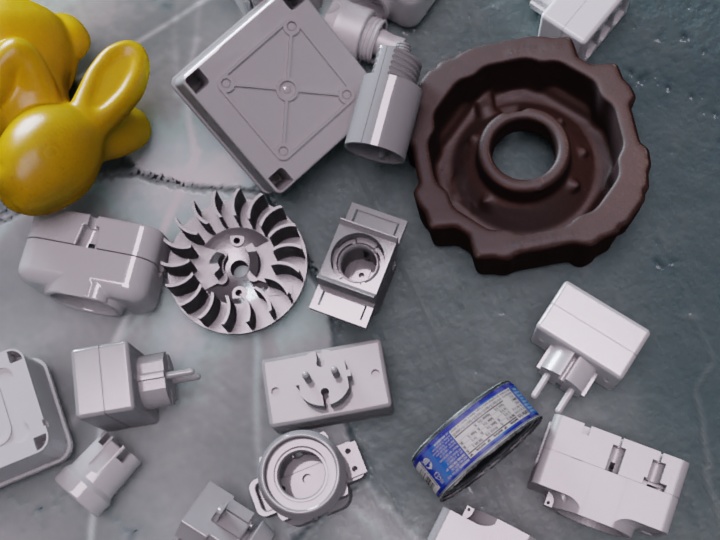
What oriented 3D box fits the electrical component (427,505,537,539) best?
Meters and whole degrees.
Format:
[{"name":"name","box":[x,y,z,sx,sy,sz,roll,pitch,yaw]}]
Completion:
[{"name":"electrical component","box":[0.085,0.192,0.692,0.089,0.050,0.055,26,77,11]}]

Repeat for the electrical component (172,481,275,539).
[{"name":"electrical component","box":[-0.090,0.177,0.708,0.055,0.066,0.048,32,43,4]}]

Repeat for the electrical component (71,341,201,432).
[{"name":"electrical component","box":[-0.148,0.077,0.735,0.077,0.065,0.047,-10,73,1]}]

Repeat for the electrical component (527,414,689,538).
[{"name":"electrical component","box":[0.159,0.139,0.702,0.089,0.050,0.055,20,76,10]}]

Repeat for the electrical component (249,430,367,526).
[{"name":"electrical component","box":[-0.036,0.137,0.713,0.078,0.057,0.058,-22,73,-2]}]

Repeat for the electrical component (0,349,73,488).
[{"name":"electrical component","box":[-0.263,0.111,0.737,0.113,0.057,0.078,-22,73,-3]}]

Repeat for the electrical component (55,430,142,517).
[{"name":"electrical component","box":[-0.178,0.138,0.734,0.040,0.040,0.046,37,73,13]}]

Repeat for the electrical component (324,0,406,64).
[{"name":"electrical component","box":[0.003,-0.175,0.810,0.062,0.043,0.043,21,76,9]}]

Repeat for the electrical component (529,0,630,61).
[{"name":"electrical component","box":[0.153,-0.202,0.804,0.077,0.047,0.065,38,80,13]}]

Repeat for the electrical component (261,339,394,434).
[{"name":"electrical component","box":[-0.023,0.075,0.721,0.083,0.075,0.047,-10,73,1]}]

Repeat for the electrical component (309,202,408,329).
[{"name":"electrical component","box":[0.000,0.000,0.748,0.042,0.063,0.081,20,76,9]}]

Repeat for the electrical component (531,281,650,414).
[{"name":"electrical component","box":[0.145,0.060,0.728,0.066,0.047,0.076,32,79,12]}]

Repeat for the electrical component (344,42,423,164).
[{"name":"electrical component","box":[0.020,-0.118,0.743,0.043,0.043,0.081,14,82,8]}]

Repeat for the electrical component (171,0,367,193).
[{"name":"electrical component","box":[-0.058,-0.128,0.771,0.109,0.056,0.108,-43,106,-8]}]

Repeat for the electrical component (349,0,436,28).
[{"name":"electrical component","box":[0.014,-0.230,0.819,0.095,0.053,0.059,32,78,12]}]

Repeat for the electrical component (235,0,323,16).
[{"name":"electrical component","box":[-0.068,-0.226,0.802,0.062,0.096,0.061,-28,74,-4]}]

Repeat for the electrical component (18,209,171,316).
[{"name":"electrical component","box":[-0.189,-0.003,0.767,0.095,0.053,0.059,10,75,7]}]
